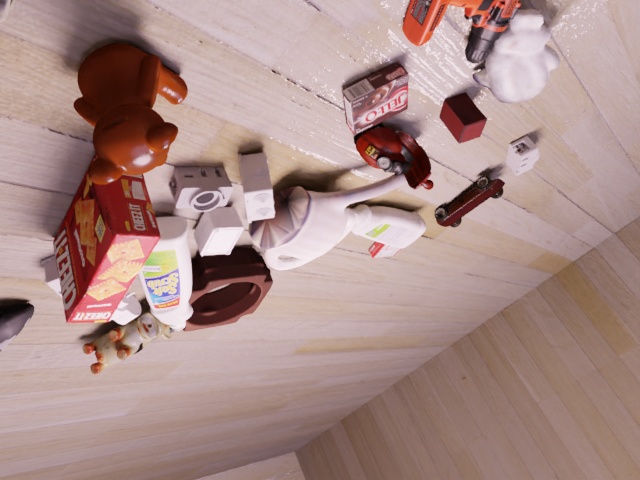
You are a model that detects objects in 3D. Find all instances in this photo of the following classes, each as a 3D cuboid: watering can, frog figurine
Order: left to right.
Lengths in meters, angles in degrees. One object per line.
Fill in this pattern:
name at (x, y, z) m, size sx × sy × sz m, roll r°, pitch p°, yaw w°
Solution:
watering can at (0.003, -0.052, 1.037) m, size 0.344 × 0.106 × 0.223 m, roll -41°, pitch 148°, yaw 21°
frog figurine at (0.358, -0.321, 0.903) m, size 0.137 × 0.125 × 0.156 m, roll 0°, pitch 157°, yaw -10°
